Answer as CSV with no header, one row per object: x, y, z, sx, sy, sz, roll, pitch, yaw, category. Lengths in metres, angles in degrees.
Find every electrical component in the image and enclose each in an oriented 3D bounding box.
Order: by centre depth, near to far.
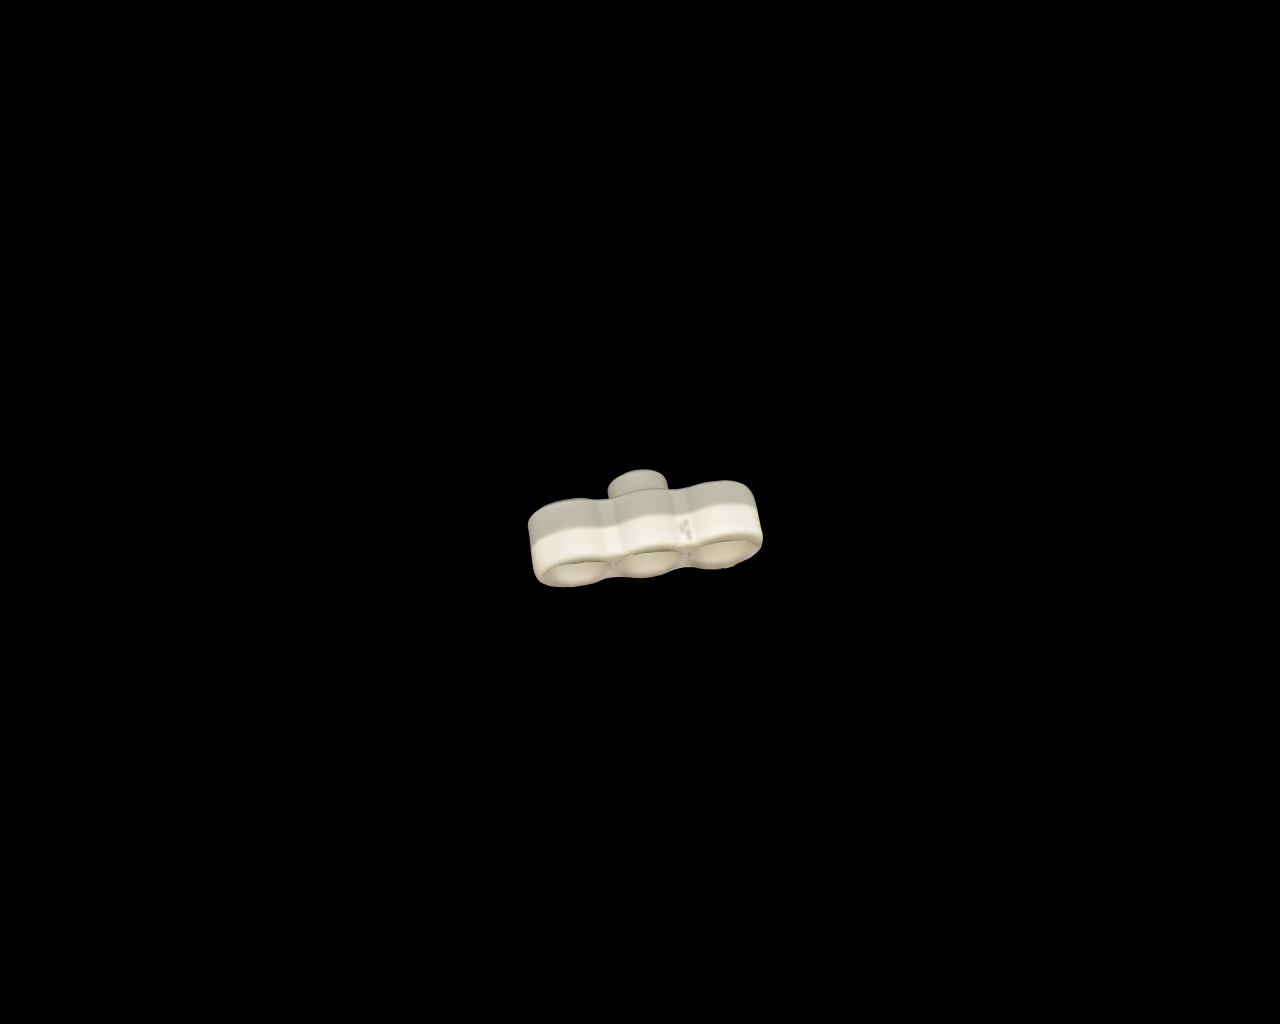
0.001,-0.003,0.650,0.138,0.074,0.052,-8,-23,-3,electrical component
